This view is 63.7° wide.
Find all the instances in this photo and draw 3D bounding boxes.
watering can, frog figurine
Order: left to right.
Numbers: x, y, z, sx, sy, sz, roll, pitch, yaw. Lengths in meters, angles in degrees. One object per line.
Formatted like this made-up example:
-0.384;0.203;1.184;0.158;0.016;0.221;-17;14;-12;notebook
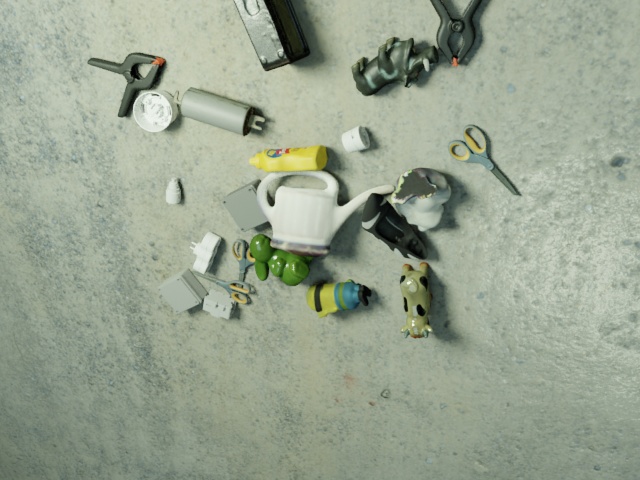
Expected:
0.004;-0.065;1.293;0.348;0.104;0.223;8;95;10;watering can
0.250;-0.096;1.230;0.136;0.125;0.157;-28;143;20;frog figurine
